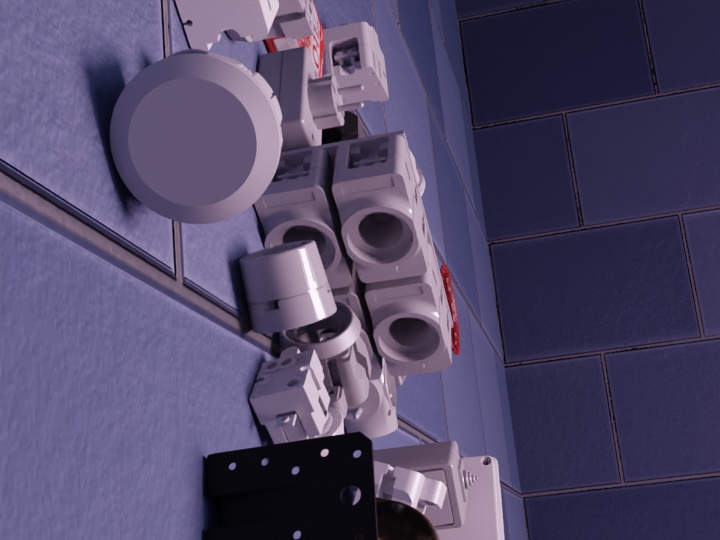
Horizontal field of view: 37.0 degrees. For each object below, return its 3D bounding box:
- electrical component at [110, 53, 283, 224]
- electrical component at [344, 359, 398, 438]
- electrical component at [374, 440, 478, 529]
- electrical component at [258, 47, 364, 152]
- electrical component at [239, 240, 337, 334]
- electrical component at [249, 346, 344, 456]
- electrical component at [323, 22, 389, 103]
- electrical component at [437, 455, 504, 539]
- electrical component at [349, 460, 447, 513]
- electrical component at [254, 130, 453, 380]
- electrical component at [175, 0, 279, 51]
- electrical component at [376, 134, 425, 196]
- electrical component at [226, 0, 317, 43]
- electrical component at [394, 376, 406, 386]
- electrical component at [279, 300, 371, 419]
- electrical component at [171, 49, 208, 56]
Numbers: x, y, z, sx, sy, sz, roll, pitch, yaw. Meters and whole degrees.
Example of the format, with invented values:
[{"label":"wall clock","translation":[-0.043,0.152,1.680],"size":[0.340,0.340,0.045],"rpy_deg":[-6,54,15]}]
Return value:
[{"label":"electrical component","translation":[-0.077,-0.066,0.523],"size":[0.051,0.080,0.080],"rpy_deg":[-81,160,-73]},{"label":"electrical component","translation":[0.002,0.100,0.878],"size":[0.079,0.044,0.077],"rpy_deg":[-43,123,-77]},{"label":"electrical component","translation":[0.055,0.192,0.942],"size":[0.061,0.096,0.061],"rpy_deg":[-56,136,-74]},{"label":"electrical component","translation":[-0.034,-0.121,0.791],"size":[0.047,0.076,0.083],"rpy_deg":[69,17,-49]},{"label":"electrical component","translation":[-0.047,0.010,0.680],"size":[0.055,0.055,0.047],"rpy_deg":[-48,125,-76]},{"label":"electrical component","translation":[-0.039,0.088,0.682],"size":[0.066,0.048,0.055],"rpy_deg":[-76,148,-63]},{"label":"electrical component","translation":[-0.006,-0.206,1.069],"size":[0.089,0.050,0.055],"rpy_deg":[44,38,-72]},{"label":"electrical component","translation":[0.079,0.234,1.001],"size":[0.108,0.109,0.056],"rpy_deg":[-88,167,-45]},{"label":"electrical component","translation":[0.023,0.189,0.857],"size":[0.058,0.078,0.057],"rpy_deg":[61,44,-61]},{"label":"electrical component","translation":[0.000,0.000,0.790],"size":[0.060,0.105,0.186],"rpy_deg":[-85,163,-50]},{"label":"electrical component","translation":[-0.085,-0.186,0.646],"size":[0.055,0.050,0.089],"rpy_deg":[-82,160,-57]},{"label":"electrical component","translation":[0.018,-0.087,1.023],"size":[0.080,0.080,0.051],"rpy_deg":[-87,159,-47]},{"label":"electrical component","translation":[-0.065,-0.183,0.735],"size":[0.066,0.055,0.048],"rpy_deg":[64,20,-58]},{"label":"electrical component","translation":[0.013,0.057,0.963],"size":[0.099,0.048,0.099],"rpy_deg":[-45,125,-77]},{"label":"electrical component","translation":[-0.024,0.058,0.748],"size":[0.078,0.058,0.057],"rpy_deg":[-81,162,-55]},{"label":"electrical component","translation":[-0.081,-0.067,0.589],"size":[0.077,0.043,0.079],"rpy_deg":[58,26,-65]}]
